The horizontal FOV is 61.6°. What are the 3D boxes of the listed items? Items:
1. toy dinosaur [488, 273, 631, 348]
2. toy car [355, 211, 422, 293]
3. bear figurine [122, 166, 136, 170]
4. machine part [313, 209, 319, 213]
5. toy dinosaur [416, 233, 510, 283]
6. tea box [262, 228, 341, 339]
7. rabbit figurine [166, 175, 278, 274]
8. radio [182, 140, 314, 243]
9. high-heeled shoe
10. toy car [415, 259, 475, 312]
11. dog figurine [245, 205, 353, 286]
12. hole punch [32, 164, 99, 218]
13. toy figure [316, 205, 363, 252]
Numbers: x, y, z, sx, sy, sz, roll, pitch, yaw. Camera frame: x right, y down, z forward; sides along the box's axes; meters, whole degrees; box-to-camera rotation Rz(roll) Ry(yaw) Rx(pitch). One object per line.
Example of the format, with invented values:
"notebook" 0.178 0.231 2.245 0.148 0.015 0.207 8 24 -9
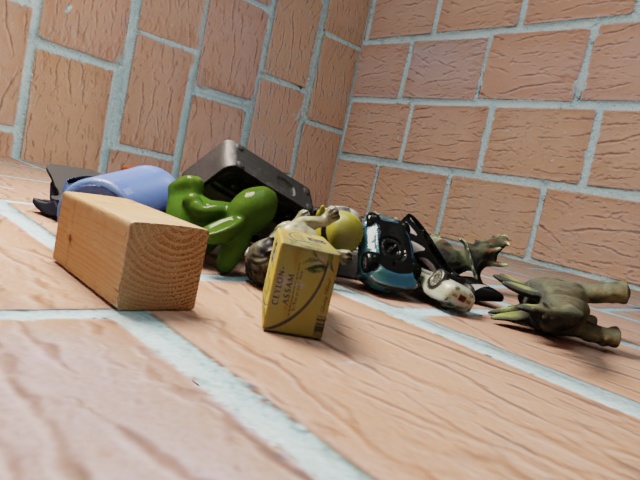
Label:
"toy dinosaur" 0.378 0.108 0.865 0.199 0.105 0.471 6 -5 14
"toy car" 0.107 0.033 0.960 0.109 0.162 0.103 12 -39 -22
"bear figurine" -0.355 -0.096 1.221 0.196 0.131 0.120 8 4 36
"machine part" -0.002 -0.003 1.106 0.084 0.139 0.039 5 -36 -18
"toy dinosaur" 0.231 0.036 1.223 0.405 0.131 0.192 4 6 -12
"tea box" -0.028 0.044 0.638 0.068 0.098 0.170 12 4 -6
"rabbit figurine" -0.151 -0.035 0.830 0.170 0.121 0.159 -14 39 16
"radio" -0.124 -0.076 0.974 0.131 0.073 0.229 -33 -41 27
"high-heeled shoe" 0.260 0.035 1.087 0.249 0.145 0.086 13 6 32
"toy car" 0.202 0.078 0.958 0.073 0.056 0.202 28 -1 -18
"dog figurine" -0.068 0.022 0.854 0.190 0.121 0.172 -18 -9 -44
"hole punch" -0.470 -0.072 1.027 0.116 0.092 0.142 49 22 28
"toy figure" 0.010 0.004 0.972 0.082 0.089 0.180 3 -25 -39
